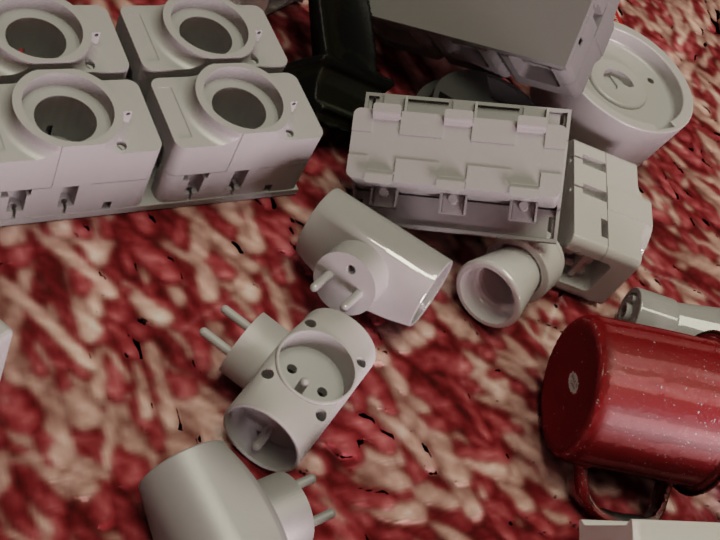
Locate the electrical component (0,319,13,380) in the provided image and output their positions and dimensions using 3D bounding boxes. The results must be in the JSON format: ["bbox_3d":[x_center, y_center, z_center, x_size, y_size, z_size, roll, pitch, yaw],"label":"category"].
[{"bbox_3d":[-0.204,0.032,0.464,0.077,0.047,0.065,40,48,5],"label":"electrical component"}]

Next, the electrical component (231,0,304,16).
[{"bbox_3d":[-0.069,-0.206,0.718,0.064,0.042,0.081,41,47,11],"label":"electrical component"}]

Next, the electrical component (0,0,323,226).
[{"bbox_3d":[-0.125,-0.093,0.590,0.186,0.060,0.105,-9,60,-32],"label":"electrical component"}]

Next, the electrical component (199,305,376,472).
[{"bbox_3d":[-0.043,0.048,0.536,0.079,0.044,0.077,37,48,3],"label":"electrical component"}]

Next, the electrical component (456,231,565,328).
[{"bbox_3d":[0.090,0.002,0.638,0.045,0.045,0.055,45,48,10],"label":"electrical component"}]

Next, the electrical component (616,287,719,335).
[{"bbox_3d":[0.193,0.036,0.669,0.065,0.044,0.044,18,49,-8],"label":"electrical component"}]

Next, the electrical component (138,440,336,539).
[{"bbox_3d":[-0.048,0.115,0.483,0.079,0.044,0.077,-17,64,-35],"label":"electrical component"}]

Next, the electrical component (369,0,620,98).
[{"bbox_3d":[0.088,-0.179,0.706,0.150,0.062,0.089,21,86,24],"label":"electrical component"}]

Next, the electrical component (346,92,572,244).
[{"bbox_3d":[0.057,-0.062,0.618,0.121,0.063,0.078,7,84,10],"label":"electrical component"}]

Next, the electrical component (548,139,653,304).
[{"bbox_3d":[0.149,-0.030,0.689,0.056,0.050,0.089,20,49,-12],"label":"electrical component"}]

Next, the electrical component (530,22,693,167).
[{"bbox_3d":[0.172,-0.119,0.761,0.108,0.060,0.108,14,51,-17],"label":"electrical component"}]

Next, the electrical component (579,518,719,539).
[{"bbox_3d":[0.176,0.161,0.548,0.121,0.079,0.063,7,75,-22],"label":"electrical component"}]

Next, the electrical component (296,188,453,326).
[{"bbox_3d":[0.000,0.000,0.583,0.077,0.044,0.079,33,34,10],"label":"electrical component"}]
